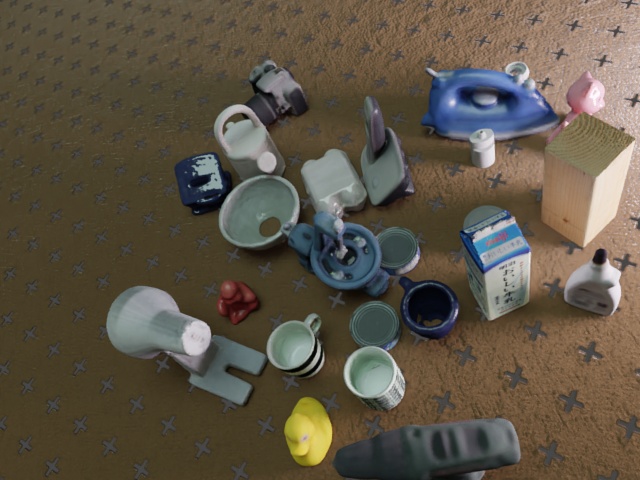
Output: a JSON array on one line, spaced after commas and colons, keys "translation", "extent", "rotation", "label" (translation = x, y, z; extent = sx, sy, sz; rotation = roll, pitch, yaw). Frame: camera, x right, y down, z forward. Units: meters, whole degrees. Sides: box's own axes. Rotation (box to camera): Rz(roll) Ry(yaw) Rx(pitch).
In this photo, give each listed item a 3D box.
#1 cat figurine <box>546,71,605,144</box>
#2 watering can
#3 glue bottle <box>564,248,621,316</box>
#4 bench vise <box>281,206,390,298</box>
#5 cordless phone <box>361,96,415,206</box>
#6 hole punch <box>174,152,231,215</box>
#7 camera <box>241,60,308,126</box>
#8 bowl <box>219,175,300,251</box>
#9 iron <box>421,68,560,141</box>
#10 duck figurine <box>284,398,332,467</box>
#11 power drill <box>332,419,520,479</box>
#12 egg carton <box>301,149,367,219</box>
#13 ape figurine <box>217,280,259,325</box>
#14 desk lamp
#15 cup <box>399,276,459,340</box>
[{"translation": [0.464, -0.235, 1.028], "extent": [0.067, 0.118, 0.128], "rotation": [31, 74, 31], "label": "cat figurine"}, {"translation": [-0.143, -0.193, 1.163], "extent": [0.172, 0.194, 0.101], "rotation": [22, 70, 28], "label": "watering can"}, {"translation": [0.407, 0.057, 0.845], "extent": [0.078, 0.173, 0.037], "rotation": [19, 69, 27], "label": "glue bottle"}, {"translation": [0.005, 0.014, 0.977], "extent": [0.206, 0.220, 0.121], "rotation": [7, 64, 22], "label": "bench vise"}, {"translation": [0.111, -0.164, 1.066], "extent": [0.094, 0.185, 0.147], "rotation": [-19, 57, 8], "label": "cordless phone"}, {"translation": [-0.245, -0.120, 1.217], "extent": [0.108, 0.091, 0.101], "rotation": [-17, 57, 9], "label": "hole punch"}, {"translation": [-0.122, -0.325, 1.289], "extent": [0.137, 0.101, 0.142], "rotation": [-41, 57, -7], "label": "camera"}, {"translation": [-0.110, -0.043, 1.137], "extent": [0.167, 0.075, 0.167], "rotation": [-8, 59, 14], "label": "bowl"}, {"translation": [0.321, -0.273, 1.085], "extent": [0.257, 0.142, 0.119], "rotation": [7, 64, 22], "label": "iron"}, {"translation": [-0.027, 0.297, 0.905], "extent": [0.077, 0.086, 0.104], "rotation": [-6, 59, 16], "label": "duck figurine"}, {"translation": [0.150, 0.298, 0.771], "extent": [0.229, 0.209, 0.075], "rotation": [-15, 57, 10], "label": "power drill"}, {"translation": [0.025, -0.109, 1.133], "extent": [0.107, 0.069, 0.150], "rotation": [-27, 56, 2], "label": "egg carton"}, {"translation": [-0.157, 0.105, 1.056], "extent": [0.077, 0.092, 0.076], "rotation": [-4, 60, 17], "label": "ape figurine"}, {"translation": [-0.224, 0.173, 0.966], "extent": [0.202, 0.214, 0.118], "rotation": [14, 67, 25], "label": "desk lamp"}, {"translation": [0.174, 0.116, 0.937], "extent": [0.092, 0.095, 0.117], "rotation": [-39, 57, -6], "label": "cup"}]
